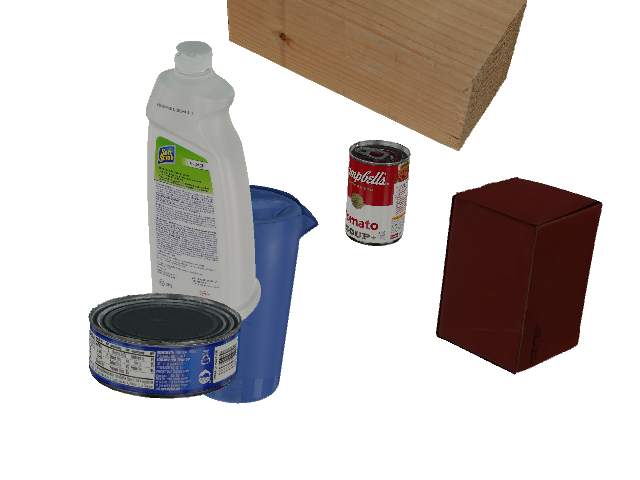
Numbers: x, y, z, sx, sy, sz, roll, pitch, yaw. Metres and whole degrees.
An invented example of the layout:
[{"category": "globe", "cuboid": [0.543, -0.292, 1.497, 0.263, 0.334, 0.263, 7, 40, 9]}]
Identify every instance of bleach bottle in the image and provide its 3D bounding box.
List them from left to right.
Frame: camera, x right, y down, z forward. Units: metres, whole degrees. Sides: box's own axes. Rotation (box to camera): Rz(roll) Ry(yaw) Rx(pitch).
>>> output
[{"category": "bleach bottle", "cuboid": [-0.102, -0.051, 0.938, 0.103, 0.251, 0.068, 12, 34, 14]}]

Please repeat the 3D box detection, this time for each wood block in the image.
[{"category": "wood block", "cuboid": [0.038, -0.166, 0.812, 0.206, 0.090, 0.091, 28, -28, 14]}]

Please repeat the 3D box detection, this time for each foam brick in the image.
[{"category": "foam brick", "cuboid": [0.094, 0.015, 0.514, 0.052, 0.078, 0.051, -15, 30, -40]}]

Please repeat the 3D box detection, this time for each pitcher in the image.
[{"category": "pitcher", "cuboid": [-0.104, 0.062, 1.252, 0.149, 0.243, 0.144, 21, 26, 34]}]

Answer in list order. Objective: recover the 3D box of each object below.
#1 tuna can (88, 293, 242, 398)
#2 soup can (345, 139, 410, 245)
[{"category": "tuna can", "cuboid": [-0.088, 0.059, 0.605, 0.086, 0.034, 0.086, 4, 14, -1]}, {"category": "soup can", "cuboid": [0.063, -0.054, 1.198, 0.068, 0.102, 0.068, 2, 27, -1]}]
